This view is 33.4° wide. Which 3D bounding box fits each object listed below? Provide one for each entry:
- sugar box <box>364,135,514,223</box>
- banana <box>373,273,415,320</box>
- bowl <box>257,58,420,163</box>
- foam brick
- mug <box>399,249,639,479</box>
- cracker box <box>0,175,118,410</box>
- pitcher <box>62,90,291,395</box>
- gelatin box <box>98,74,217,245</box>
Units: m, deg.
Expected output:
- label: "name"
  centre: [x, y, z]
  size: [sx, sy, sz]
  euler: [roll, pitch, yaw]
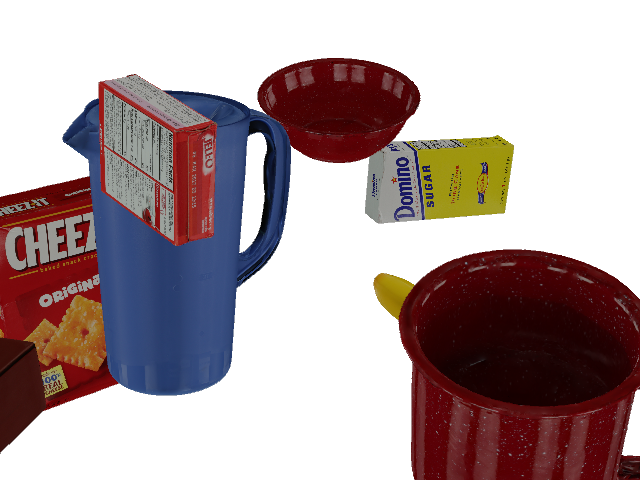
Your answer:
- label: "sugar box"
  centre: [0.144, -0.074, 1.296]
  size: [0.176, 0.093, 0.048]
  euler: [-7, 25, -22]
- label: "banana"
  centre: [0.118, 0.069, 0.939]
  size: [0.198, 0.037, 0.069]
  euler: [16, 14, 31]
- label: "bowl"
  centre: [0.017, -0.124, 1.071]
  size: [0.162, 0.055, 0.162]
  euler: [0, 35, -1]
- label: "foam brick"
  centre: [-0.224, 0.104, 0.693]
  size: [0.053, 0.051, 0.078]
  euler: [6, 29, 22]
- label: "mug"
  centre: [0.088, 0.064, 0.408]
  size: [0.117, 0.081, 0.093]
  euler: [6, 37, 11]
- label: "cracker box"
  centre: [-0.254, 0.053, 1.084]
  size: [0.163, 0.214, 0.072]
  euler: [-17, 27, -32]
- label: "pitcher"
  centre: [-0.117, 0.000, 0.896]
  size: [0.149, 0.243, 0.144]
  euler: [9, 22, 17]
- label: "gelatin box"
  centre: [-0.096, -0.048, 0.626]
  size: [0.030, 0.073, 0.089]
  euler: [-19, 37, -36]
